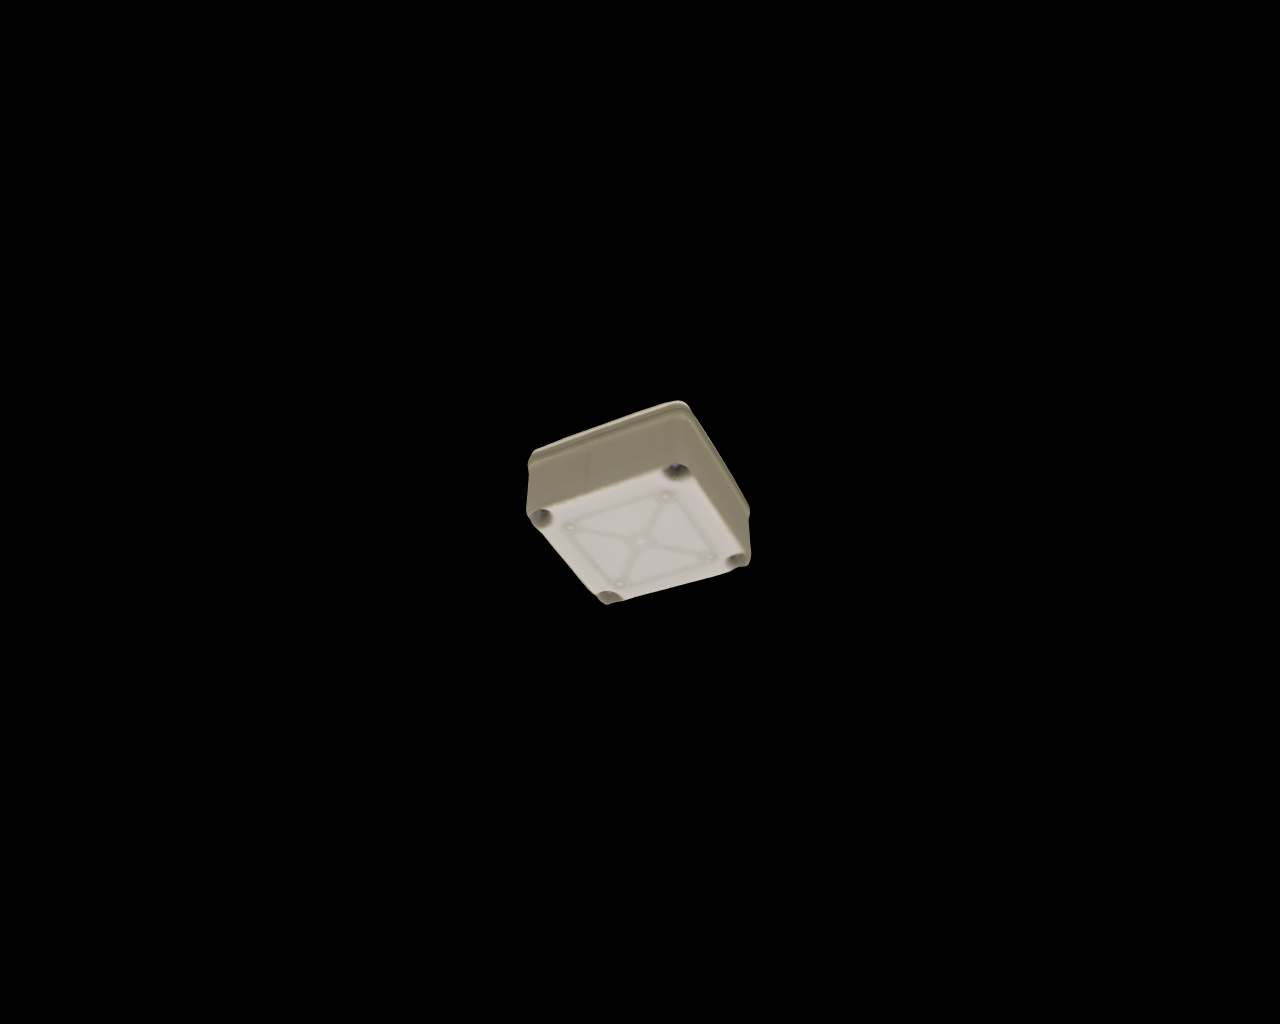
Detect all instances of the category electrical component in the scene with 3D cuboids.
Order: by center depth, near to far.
[{"bbox_3d":[0.001,-0.003,0.650,0.108,0.056,0.108,-18,-44,19],"label":"electrical component"}]
